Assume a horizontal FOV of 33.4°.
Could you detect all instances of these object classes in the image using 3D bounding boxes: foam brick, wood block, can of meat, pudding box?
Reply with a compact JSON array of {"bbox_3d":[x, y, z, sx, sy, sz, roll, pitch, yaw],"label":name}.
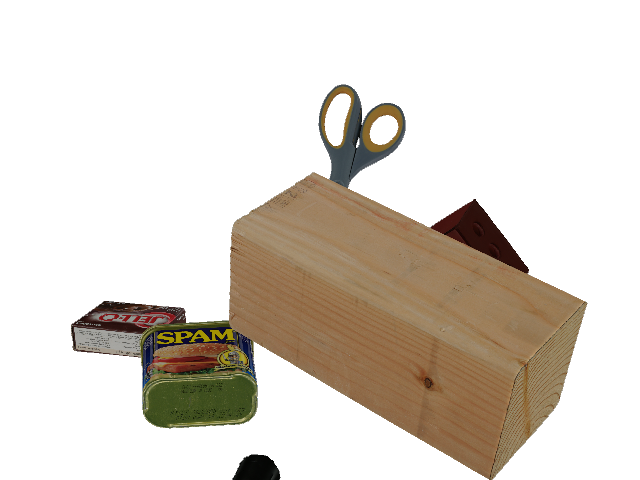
[{"bbox_3d":[0.122,0.018,0.865,0.051,0.078,0.052,-33,9,36],"label":"foam brick"},{"bbox_3d":[0.048,0.048,0.679,0.206,0.091,0.090,28,42,27],"label":"wood block"},{"bbox_3d":[-0.105,0.116,0.925,0.102,0.057,0.084,-3,27,-7],"label":"can of meat"},{"bbox_3d":[-0.231,0.107,1.290,0.114,0.039,0.090,2,15,15],"label":"pudding box"}]

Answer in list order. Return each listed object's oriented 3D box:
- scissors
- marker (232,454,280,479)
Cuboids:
[{"bbox_3d":[0.036,-0.058,1.054,0.096,0.202,0.016,0,-13,4],"label":"scissors"},{"bbox_3d":[-0.042,0.123,0.420,0.020,0.020,0.121,0,24,18],"label":"marker"}]
